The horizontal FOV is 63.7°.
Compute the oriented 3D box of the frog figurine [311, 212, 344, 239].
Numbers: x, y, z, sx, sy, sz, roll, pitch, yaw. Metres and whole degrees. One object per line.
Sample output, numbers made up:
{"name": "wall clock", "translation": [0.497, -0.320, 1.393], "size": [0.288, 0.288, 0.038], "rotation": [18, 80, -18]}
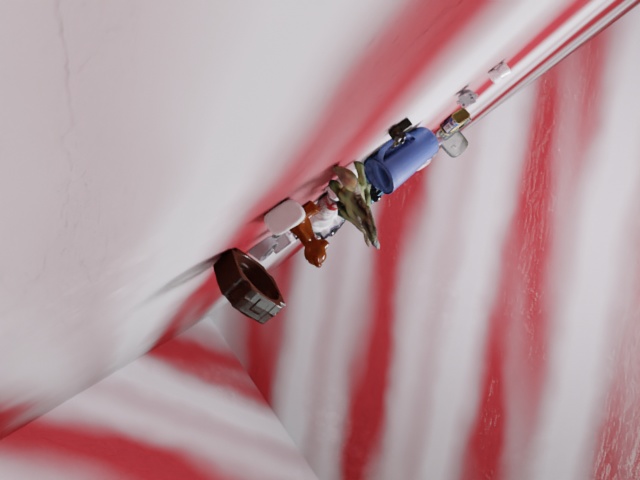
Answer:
{"name": "frog figurine", "translation": [0.006, -0.097, 1.918], "size": [0.137, 0.125, 0.156], "rotation": [-27, 141, 5]}

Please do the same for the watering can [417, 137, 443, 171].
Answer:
{"name": "watering can", "translation": [0.371, -0.321, 2.129], "size": [0.347, 0.104, 0.224], "rotation": [-36, 176, 2]}

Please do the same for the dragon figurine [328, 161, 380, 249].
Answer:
{"name": "dragon figurine", "translation": [0.116, -0.065, 1.465], "size": [0.122, 0.402, 0.248], "rotation": [-21, -143, 7]}
